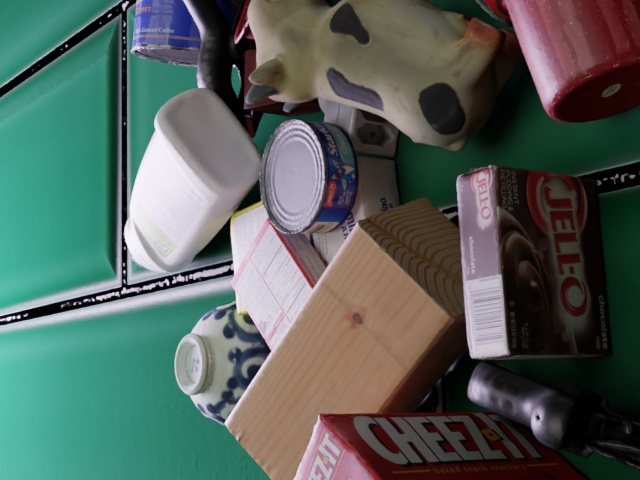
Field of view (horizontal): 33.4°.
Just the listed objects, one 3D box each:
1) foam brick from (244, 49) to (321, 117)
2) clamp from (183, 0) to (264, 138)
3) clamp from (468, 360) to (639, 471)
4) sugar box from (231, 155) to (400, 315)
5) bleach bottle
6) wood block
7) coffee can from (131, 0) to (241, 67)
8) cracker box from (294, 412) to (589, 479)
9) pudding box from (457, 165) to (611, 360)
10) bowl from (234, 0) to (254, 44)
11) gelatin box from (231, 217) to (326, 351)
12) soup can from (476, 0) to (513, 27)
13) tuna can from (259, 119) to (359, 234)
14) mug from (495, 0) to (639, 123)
[{"bbox_3d":[-0.022,-0.135,0.895,0.078,0.051,0.053,0,87,54],"label":"foam brick"},{"bbox_3d":[-0.084,-0.176,0.934,0.039,0.120,0.171,-1,89,51],"label":"clamp"},{"bbox_3d":[0.135,0.097,0.587,0.210,0.164,0.036,16,84,63],"label":"clamp"},{"bbox_3d":[-0.005,0.001,0.862,0.177,0.048,0.093,-19,72,47],"label":"sugar box"},{"bbox_3d":[-0.137,-0.037,0.994,0.102,0.068,0.251,53,148,4],"label":"bleach bottle"},{"bbox_3d":[0.030,0.082,0.745,0.091,0.090,0.206,46,125,19],"label":"wood block"},{"bbox_3d":[-0.118,-0.238,0.994,0.103,0.102,0.140,7,92,54],"label":"coffee can"},{"bbox_3d":[0.107,0.175,0.588,0.214,0.163,0.072,39,115,48],"label":"cracker box"},{"bbox_3d":[0.128,0.015,0.640,0.039,0.089,0.113,-12,77,54],"label":"pudding box"},{"bbox_3d":[-0.015,-0.224,0.861,0.162,0.055,0.162,-159,91,-79],"label":"bowl"},{"bbox_3d":[-0.026,0.037,0.825,0.089,0.030,0.073,55,129,34],"label":"gelatin box"},{"bbox_3d":[0.145,-0.188,0.659,0.102,0.068,0.068,-37,57,46],"label":"soup can"},{"bbox_3d":[-0.009,-0.047,0.800,0.086,0.033,0.086,-1,89,54],"label":"tuna can"},{"bbox_3d":[0.169,-0.125,0.614,0.117,0.093,0.081,-21,71,16],"label":"mug"}]
